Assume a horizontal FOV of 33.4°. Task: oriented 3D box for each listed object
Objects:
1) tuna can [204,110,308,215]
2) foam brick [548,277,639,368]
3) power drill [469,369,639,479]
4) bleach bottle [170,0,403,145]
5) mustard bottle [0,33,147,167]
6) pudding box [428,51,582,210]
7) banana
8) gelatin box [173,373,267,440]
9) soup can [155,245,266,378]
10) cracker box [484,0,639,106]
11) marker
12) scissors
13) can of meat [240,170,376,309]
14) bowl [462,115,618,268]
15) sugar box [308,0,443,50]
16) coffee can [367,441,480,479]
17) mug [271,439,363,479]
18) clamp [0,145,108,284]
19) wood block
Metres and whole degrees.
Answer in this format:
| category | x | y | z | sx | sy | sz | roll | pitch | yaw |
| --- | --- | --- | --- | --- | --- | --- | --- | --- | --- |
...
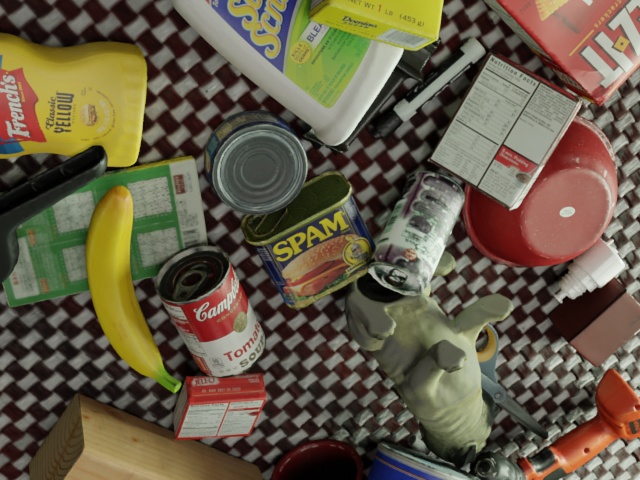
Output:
| category | x | y | z | sx | sy | sz | roll | pitch | yaw |
| --- | --- | --- | --- | --- | --- | --- | --- | --- | --- |
| tuna can | -0.054 | -0.065 | 0.908 | 0.086 | 0.034 | 0.086 | -7 | 117 | -13 |
| foam brick | 0.280 | 0.078 | 1.070 | 0.078 | 0.051 | 0.053 | -44 | 121 | 8 |
| power drill | 0.242 | 0.212 | 1.091 | 0.187 | 0.057 | 0.184 | -36 | 149 | 3 |
| bleach bottle | -0.063 | -0.182 | 0.813 | 0.250 | 0.068 | 0.102 | 33 | 89 | -15 |
| mustard bottle | -0.233 | -0.109 | 0.819 | 0.191 | 0.058 | 0.096 | 2 | 119 | -17 |
| pudding box | 0.160 | -0.095 | 0.931 | 0.090 | 0.039 | 0.113 | 33 | 105 | 11 |
| banana | -0.165 | 0.040 | 0.901 | 0.070 | 0.037 | 0.198 | 2 | 121 | 23 |
| gelatin box | -0.094 | 0.154 | 0.987 | 0.073 | 0.030 | 0.089 | -1 | 147 | -17 |
| soup can | -0.094 | 0.064 | 0.934 | 0.068 | 0.068 | 0.102 | -25 | 129 | -4 |
| cracker box | 0.214 | -0.240 | 0.880 | 0.213 | 0.072 | 0.164 | 37 | 101 | -29 |
| marker | 0.093 | -0.130 | 0.928 | 0.121 | 0.020 | 0.020 | -41 | 120 | 6 |
| scissors | 0.185 | 0.139 | 1.092 | 0.201 | 0.016 | 0.096 | 24 | 108 | -25 |
| can of meat | -0.006 | 0.001 | 0.944 | 0.102 | 0.057 | 0.084 | -28 | 123 | -1 |
| bowl | 0.217 | -0.035 | 0.993 | 0.162 | 0.055 | 0.162 | -7 | 117 | -14 |
| sugar box | 0.052 | -0.239 | 0.799 | 0.093 | 0.048 | 0.176 | 13 | 81 | -22 |
| coffee can | 0.079 | 0.272 | 0.995 | 0.102 | 0.103 | 0.140 | 22 | 86 | -25 |
| mug | 0.004 | 0.266 | 1.048 | 0.093 | 0.117 | 0.081 | -6 | 125 | 14 |
| clamp | -0.265 | -0.015 | 0.838 | 0.164 | 0.036 | 0.210 | 8 | 130 | -21 |
| wood block | -0.155 | 0.236 | 0.997 | 0.205 | 0.090 | 0.091 | 29 | 105 | -27 |
